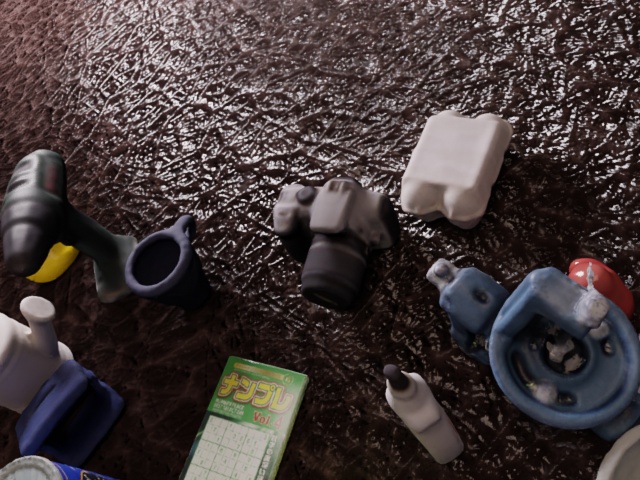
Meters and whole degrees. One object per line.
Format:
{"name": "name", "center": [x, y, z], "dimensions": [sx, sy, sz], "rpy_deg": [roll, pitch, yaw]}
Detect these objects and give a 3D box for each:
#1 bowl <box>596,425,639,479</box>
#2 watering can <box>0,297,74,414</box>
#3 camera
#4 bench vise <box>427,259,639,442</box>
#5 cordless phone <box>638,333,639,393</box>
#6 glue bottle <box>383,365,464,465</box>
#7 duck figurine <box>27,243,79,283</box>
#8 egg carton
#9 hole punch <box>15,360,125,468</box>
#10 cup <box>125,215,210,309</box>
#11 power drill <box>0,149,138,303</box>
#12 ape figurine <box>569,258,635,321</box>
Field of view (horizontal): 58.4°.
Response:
{"name": "bowl", "center": [0.293, 0.219, 0.428], "dimensions": [0.167, 0.075, 0.167], "rpy_deg": [-11, 56, 17]}
{"name": "watering can", "center": [-0.399, 0.133, 0.696], "dimensions": [0.100, 0.195, 0.173], "rpy_deg": [30, 75, 34]}
{"name": "camera", "center": [0.006, 0.002, 0.667], "dimensions": [0.142, 0.101, 0.137], "rpy_deg": [4, 62, 25]}
{"name": "bench vise", "center": [0.166, 0.076, 0.479], "dimensions": [0.206, 0.220, 0.121], "rpy_deg": [16, 67, 30]}
{"name": "cordless phone", "center": [0.321, 0.087, 0.429], "dimensions": [0.147, 0.185, 0.094], "rpy_deg": [22, 70, 32]}
{"name": "glue bottle", "center": [0.083, 0.143, 0.501], "dimensions": [0.037, 0.174, 0.078], "rpy_deg": [-36, 53, -2]}
{"name": "duck figurine", "center": [-0.416, 0.005, 0.852], "dimensions": [0.077, 0.086, 0.105], "rpy_deg": [12, 65, 29]}
{"name": "egg carton", "center": [0.161, -0.087, 0.678], "dimensions": [0.107, 0.070, 0.150], "rpy_deg": [12, 65, 29]}
{"name": "hole punch", "center": [-0.311, 0.203, 0.681], "dimensions": [0.100, 0.091, 0.109], "rpy_deg": [24, 72, 33]}
{"name": "cup", "center": [-0.177, 0.036, 0.727], "dimensions": [0.091, 0.095, 0.118], "rpy_deg": [12, 65, 29]}
{"name": "power drill", "center": [-0.321, -0.005, 0.741], "dimensions": [0.075, 0.209, 0.229], "rpy_deg": [-30, 53, 3]}
{"name": "ape figurine", "center": [0.255, 0.050, 0.539], "dimensions": [0.075, 0.092, 0.078], "rpy_deg": [26, 72, 33]}
